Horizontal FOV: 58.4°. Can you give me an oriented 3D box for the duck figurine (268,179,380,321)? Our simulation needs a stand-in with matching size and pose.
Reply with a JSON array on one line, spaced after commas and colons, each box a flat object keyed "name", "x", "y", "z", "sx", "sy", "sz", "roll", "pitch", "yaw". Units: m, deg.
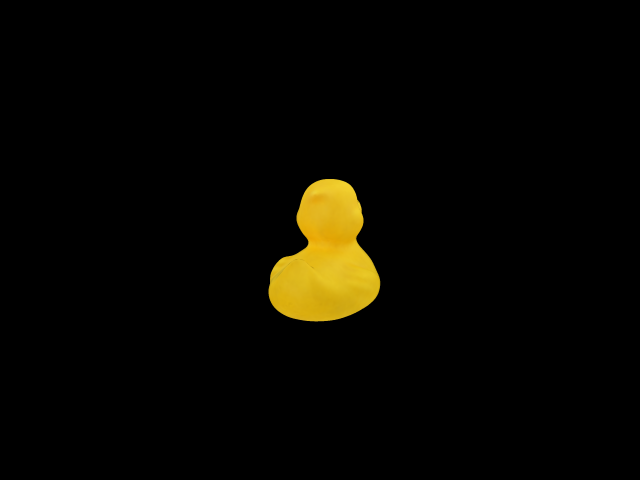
[{"name": "duck figurine", "x": 0.004, "y": 0.001, "z": 0.400, "sx": 0.077, "sy": 0.086, "sz": 0.105, "roll": 8, "pitch": 20, "yaw": 23}]
